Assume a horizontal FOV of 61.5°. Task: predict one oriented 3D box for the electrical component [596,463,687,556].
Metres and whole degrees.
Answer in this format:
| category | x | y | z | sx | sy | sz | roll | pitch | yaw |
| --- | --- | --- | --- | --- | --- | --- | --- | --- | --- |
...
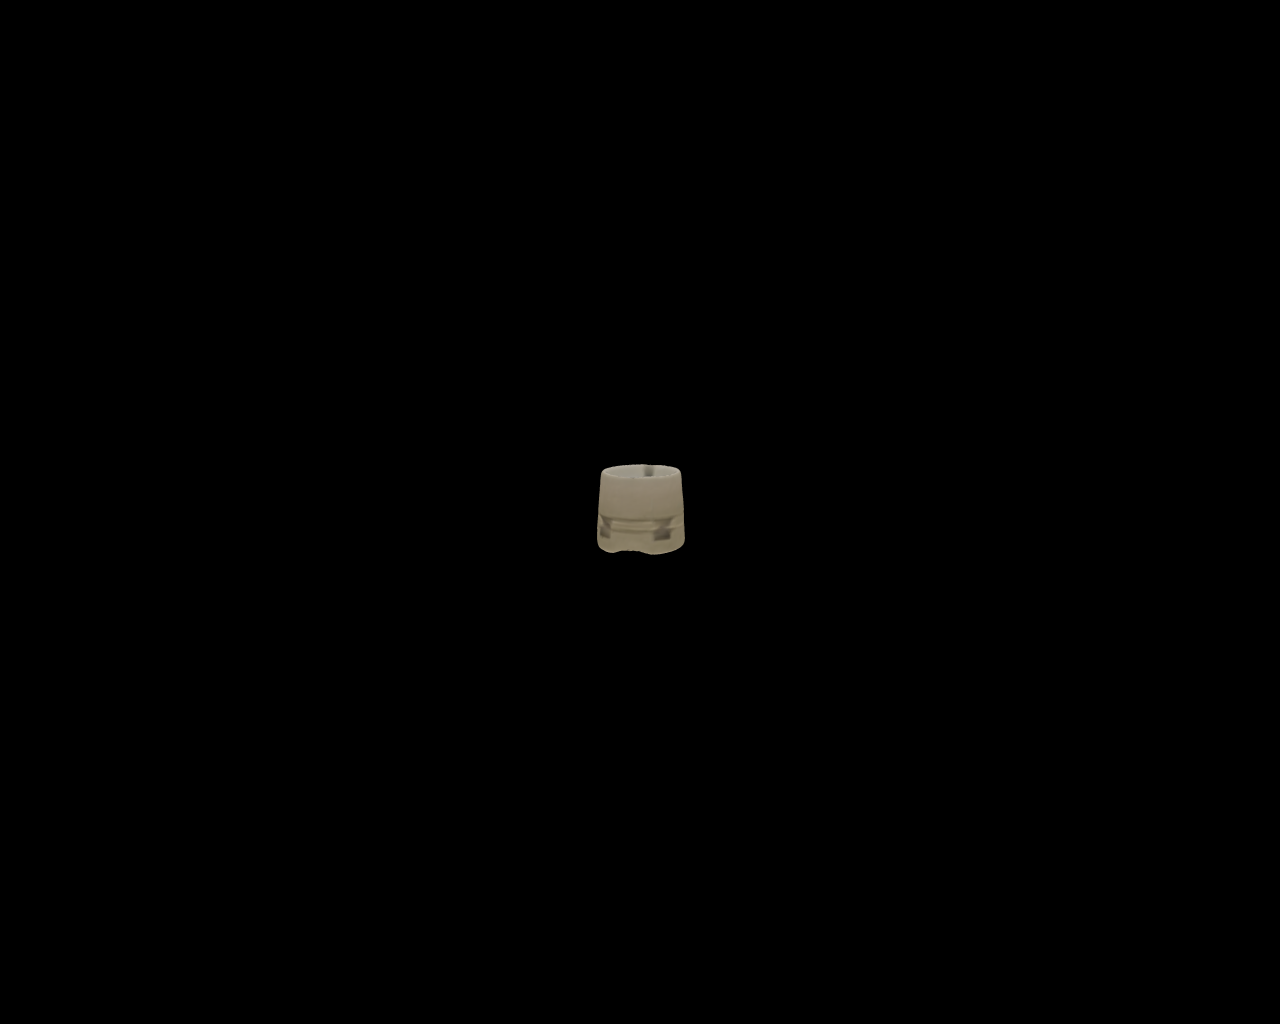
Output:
| category | x | y | z | sx | sy | sz | roll | pitch | yaw |
| --- | --- | --- | --- | --- | --- | --- | --- | --- | --- |
| electrical component | 0.001 | -0.003 | 0.650 | 0.055 | 0.047 | 0.055 | 0 | 12 | 0 |
